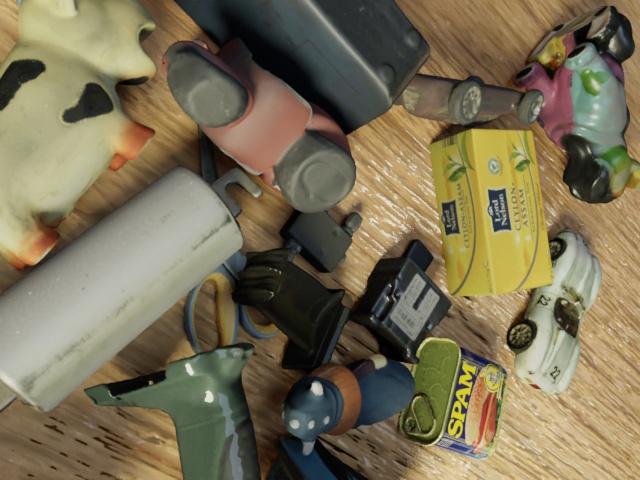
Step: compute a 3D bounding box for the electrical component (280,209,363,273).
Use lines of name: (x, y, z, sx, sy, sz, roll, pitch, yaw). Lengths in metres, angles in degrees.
electrical component: (-0.001, -0.001, 0.487, 0.063, 0.021, 0.094, 46, 62, -20)

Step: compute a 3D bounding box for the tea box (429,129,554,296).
tea box: (0.184, -0.029, 0.577, 0.098, 0.068, 0.169, -8, 89, -32)

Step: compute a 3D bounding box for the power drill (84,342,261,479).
power drill: (-0.086, 0.182, 0.346, 0.086, 0.232, 0.207, 29, 41, -67)

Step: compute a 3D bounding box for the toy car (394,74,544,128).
toy car: (0.151, -0.140, 0.544, 0.202, 0.089, 0.053, -10, 117, -46)

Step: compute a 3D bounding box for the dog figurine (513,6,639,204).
dog figurine: (0.346, -0.153, 0.673, 0.191, 0.109, 0.219, -49, 114, -29)

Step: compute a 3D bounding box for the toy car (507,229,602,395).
toy car: (0.280, 0.079, 0.629, 0.073, 0.056, 0.202, 38, 67, -22)

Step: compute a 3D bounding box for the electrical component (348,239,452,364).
electrical component: (0.086, 0.052, 0.520, 0.074, 0.048, 0.119, 49, 64, -18)

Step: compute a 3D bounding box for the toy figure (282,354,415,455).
toy figure: (0.021, 0.132, 0.448, 0.154, 0.058, 0.064, 5, 71, -47)

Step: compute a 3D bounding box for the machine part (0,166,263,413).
machine part: (-0.138, 0.027, 0.360, 0.243, 0.079, 0.079, -44, 107, -22)

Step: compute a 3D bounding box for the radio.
radio: (-0.029, -0.188, 0.428, 0.229, 0.131, 0.073, 42, 67, -21)

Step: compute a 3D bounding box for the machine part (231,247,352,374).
machine part: (-0.018, 0.059, 0.441, 0.084, 0.039, 0.138, -57, 138, -19)

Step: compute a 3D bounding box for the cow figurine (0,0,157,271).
cow figurine: (-0.180, -0.091, 0.356, 0.127, 0.086, 0.195, 44, 65, -27)

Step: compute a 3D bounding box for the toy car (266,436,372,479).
toy car: (0.008, 0.235, 0.426, 0.103, 0.109, 0.161, -48, 121, -6)

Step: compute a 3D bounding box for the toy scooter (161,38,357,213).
toy scooter: (-0.052, -0.102, 0.426, 0.075, 0.135, 0.183, -46, 134, 12)
